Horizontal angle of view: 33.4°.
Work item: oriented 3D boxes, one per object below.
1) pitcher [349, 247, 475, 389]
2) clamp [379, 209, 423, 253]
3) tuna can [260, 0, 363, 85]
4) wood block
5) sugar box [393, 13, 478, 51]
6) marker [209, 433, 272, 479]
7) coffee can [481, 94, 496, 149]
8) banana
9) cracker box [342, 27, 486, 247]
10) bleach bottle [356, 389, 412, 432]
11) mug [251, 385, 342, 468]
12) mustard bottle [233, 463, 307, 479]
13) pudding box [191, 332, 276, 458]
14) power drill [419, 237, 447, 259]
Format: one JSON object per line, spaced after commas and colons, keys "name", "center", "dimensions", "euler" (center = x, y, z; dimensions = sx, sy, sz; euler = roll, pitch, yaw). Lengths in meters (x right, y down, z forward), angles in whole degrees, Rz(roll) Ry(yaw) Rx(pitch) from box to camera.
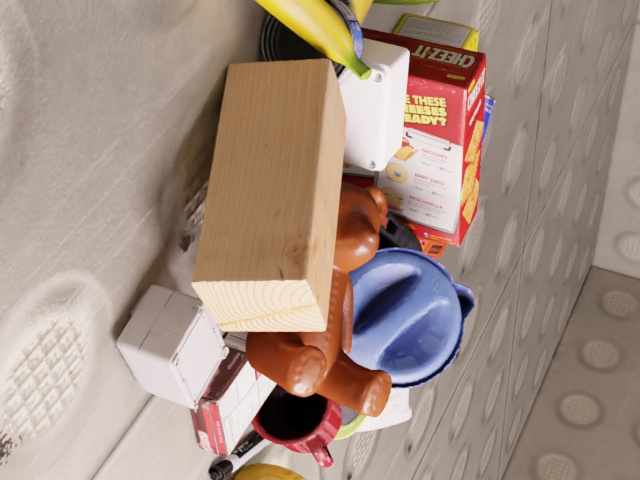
{"name": "pitcher", "center": [0.041, 0.084, 1.107], "dimensions": [0.145, 0.149, 0.243], "euler": [-61, -173, -10]}
{"name": "clamp", "center": [0.070, 0.012, 1.160], "dimensions": [0.039, 0.120, 0.171], "euler": [-64, 147, -22]}
{"name": "tuna can", "center": [-0.006, -0.172, 0.930], "dimensions": [0.033, 0.086, 0.086], "euler": [-22, 126, -67]}
{"name": "wood block", "center": [-0.035, -0.037, 0.866], "dimensions": [0.090, 0.091, 0.206], "euler": [70, 23, -58]}
{"name": "sugar box", "center": [0.105, -0.181, 1.201], "dimensions": [0.176, 0.093, 0.048], "euler": [-58, 155, -33]}
{"name": "marker", "center": [-0.083, 0.230, 1.141], "dimensions": [0.121, 0.020, 0.020], "euler": [-25, 128, -63]}
{"name": "coffee can", "center": [0.157, -0.124, 1.366], "dimensions": [0.102, 0.103, 0.140], "euler": [13, 94, -70]}
{"name": "banana", "center": [-0.031, -0.199, 0.844], "dimensions": [0.197, 0.070, 0.037], "euler": [33, 94, -38]}
{"name": "cracker box", "center": [0.081, -0.106, 1.096], "dimensions": [0.214, 0.164, 0.072], "euler": [85, 28, -45]}
{"name": "bleach bottle", "center": [0.073, 0.113, 1.347], "dimensions": [0.102, 0.068, 0.251], "euler": [-9, 113, -31]}
{"name": "mug", "center": [-0.017, 0.193, 1.149], "dimensions": [0.093, 0.117, 0.081], "euler": [-33, 154, -1]}
{"name": "mustard bottle", "center": [-0.080, 0.299, 1.093], "dimensions": [0.191, 0.096, 0.058], "euler": [-33, 137, -60]}
{"name": "pudding box", "center": [-0.083, 0.142, 1.046], "dimensions": [0.113, 0.039, 0.090], "euler": [-53, 152, -39]}
{"name": "power drill", "center": [0.109, 0.080, 1.474], "dimensions": [0.184, 0.057, 0.188], "euler": [1, 107, -66]}
